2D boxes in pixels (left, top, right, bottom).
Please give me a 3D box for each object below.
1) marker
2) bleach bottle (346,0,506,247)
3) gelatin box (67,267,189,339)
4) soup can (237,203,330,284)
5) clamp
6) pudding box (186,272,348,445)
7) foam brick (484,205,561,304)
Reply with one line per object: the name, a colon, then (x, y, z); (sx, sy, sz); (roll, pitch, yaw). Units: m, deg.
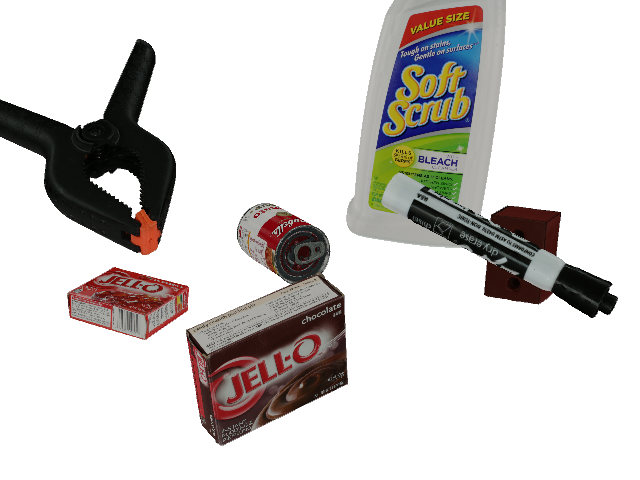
marker: (0.085, 0.002, 0.510); (0.121, 0.020, 0.020); (29, 10, 18)
bleach bottle: (0.076, -0.122, 0.751); (0.102, 0.251, 0.068); (8, 26, 11)
gelatin box: (-0.180, 0.057, 1.002); (0.089, 0.030, 0.073); (13, 23, 23)
soup can: (-0.043, 0.002, 1.192); (0.068, 0.068, 0.102); (0, 16, -30)
clamp: (-0.159, -0.075, 0.793); (0.164, 0.036, 0.210); (-26, 55, -25)
pudding box: (-0.036, 0.084, 0.763); (0.113, 0.090, 0.039); (-25, 44, -24)
foam brick: (0.182, 0.012, 0.958); (0.053, 0.078, 0.051); (8, 16, 25)
